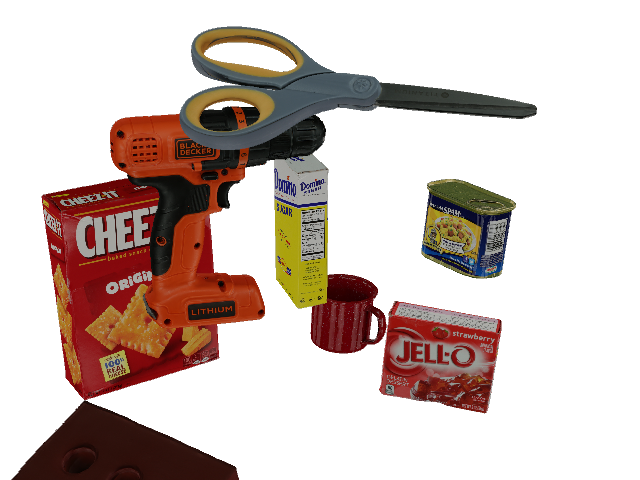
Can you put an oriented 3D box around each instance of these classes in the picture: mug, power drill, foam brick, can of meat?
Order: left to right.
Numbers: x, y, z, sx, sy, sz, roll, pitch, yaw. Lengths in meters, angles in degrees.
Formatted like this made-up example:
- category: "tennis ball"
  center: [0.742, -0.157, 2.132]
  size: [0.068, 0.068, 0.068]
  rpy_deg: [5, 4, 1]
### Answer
- category: "foam brick"
  center: [-0.075, 0.111, 0.425]
  size: [0.078, 0.051, 0.052]
  rpy_deg: [18, 44, 23]
- category: "power drill"
  center: [-0.086, -0.023, 0.922]
  size: [0.184, 0.188, 0.057]
  rpy_deg: [-5, 19, -15]
- category: "mug"
  center: [0.039, 0.104, 1.450]
  size: [0.117, 0.081, 0.093]
  rpy_deg: [18, 26, 30]
- category: "can of meat"
  center: [0.162, -0.013, 1.186]
  size: [0.057, 0.084, 0.102]
  rpy_deg: [-13, 28, -39]

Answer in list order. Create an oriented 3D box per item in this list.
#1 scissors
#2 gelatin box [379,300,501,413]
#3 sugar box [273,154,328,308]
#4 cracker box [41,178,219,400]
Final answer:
- category: "scissors"
  center: [0.008, -0.071, 0.594]
  size: [0.202, 0.096, 0.016]
  rpy_deg: [21, -31, 19]
- category: "gelatin box"
  center: [0.095, 0.093, 0.852]
  size: [0.089, 0.073, 0.030]
  rpy_deg: [9, 23, 11]
- category: "sugar box"
  center: [-0.025, -0.017, 1.290]
  size: [0.048, 0.176, 0.093]
  rpy_deg: [-11, 25, -18]
- category: "cracker box"
  center: [-0.197, 0.045, 1.140]
  size: [0.163, 0.214, 0.072]
  rpy_deg: [-14, 25, -28]
